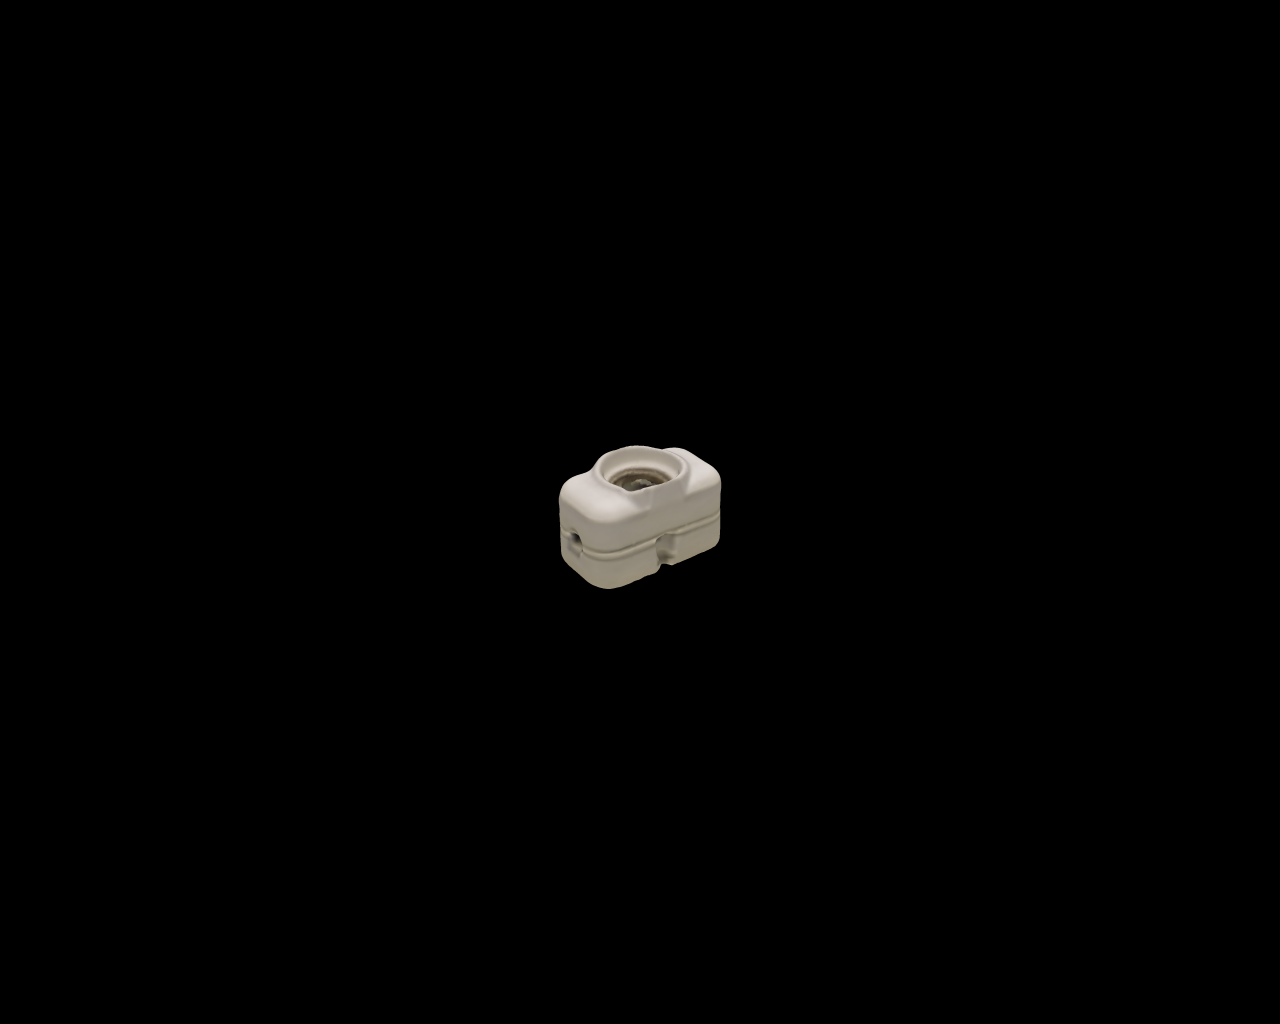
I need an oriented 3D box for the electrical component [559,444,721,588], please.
[{"bbox_3d":[0.001,-0.003,0.650,0.095,0.059,0.054,-20,36,-29],"label":"electrical component"}]
